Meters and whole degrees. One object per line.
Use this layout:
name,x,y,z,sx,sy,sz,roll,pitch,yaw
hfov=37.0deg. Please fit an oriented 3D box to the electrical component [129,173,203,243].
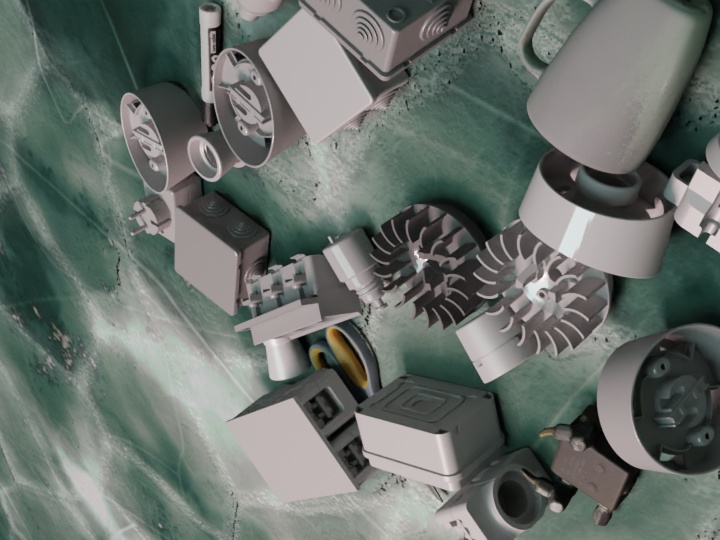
electrical component,-0.201,-0.060,1.082,0.047,0.077,0.065,30,136,31

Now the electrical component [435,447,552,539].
electrical component,0.118,0.196,0.906,0.050,0.089,0.056,56,143,1

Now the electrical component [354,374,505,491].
electrical component,0.061,0.140,0.939,0.113,0.078,0.057,8,119,45

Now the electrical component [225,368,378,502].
electrical component,-0.052,0.168,1.083,0.105,0.060,0.186,56,150,-3

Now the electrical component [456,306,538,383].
electrical component,0.108,0.054,0.843,0.047,0.055,0.055,57,143,4

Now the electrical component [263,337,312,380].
electrical component,-0.079,0.072,1.075,0.044,0.044,0.065,-1,111,48

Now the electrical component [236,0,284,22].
electrical component,-0.081,-0.222,0.855,0.048,0.048,0.062,52,150,6

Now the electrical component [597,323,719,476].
electrical component,0.211,0.087,0.720,0.064,0.099,0.099,-17,103,58

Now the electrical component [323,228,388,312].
electrical component,0.000,0.000,0.933,0.040,0.040,0.078,-24,98,53

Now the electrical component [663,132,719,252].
electrical component,0.225,-0.049,0.632,0.078,0.058,0.057,39,143,23

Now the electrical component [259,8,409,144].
electrical component,-0.020,-0.158,0.830,0.100,0.048,0.099,-27,95,53

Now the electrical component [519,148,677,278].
electrical component,0.153,-0.036,0.691,0.099,0.099,0.064,33,131,28

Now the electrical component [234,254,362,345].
electrical component,-0.056,0.025,0.993,0.121,0.079,0.063,-23,77,53

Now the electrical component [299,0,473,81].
electrical component,0.021,-0.189,0.722,0.100,0.100,0.048,45,155,15

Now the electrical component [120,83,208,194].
electrical component,-0.192,-0.128,1.032,0.099,0.064,0.099,28,135,32

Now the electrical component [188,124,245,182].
electrical component,-0.121,-0.111,0.973,0.045,0.055,0.045,28,135,32

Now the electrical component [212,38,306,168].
electrical component,-0.085,-0.142,0.901,0.099,0.064,0.099,28,135,32

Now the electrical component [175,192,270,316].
electrical component,-0.136,-0.018,1.064,0.100,0.048,0.099,36,139,25
